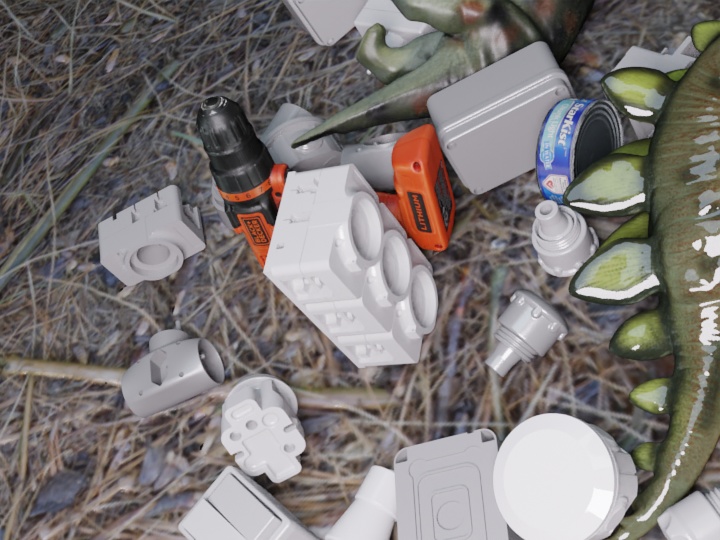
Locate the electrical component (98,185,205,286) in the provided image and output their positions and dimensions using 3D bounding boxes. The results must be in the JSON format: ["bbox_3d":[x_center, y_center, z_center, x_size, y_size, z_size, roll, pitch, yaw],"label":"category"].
[{"bbox_3d":[-0.197,-0.029,1.018,0.089,0.050,0.055,-26,49,12],"label":"electrical component"}]

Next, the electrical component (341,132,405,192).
[{"bbox_3d":[0.032,-0.096,0.927,0.077,0.044,0.079,-6,18,21],"label":"electrical component"}]

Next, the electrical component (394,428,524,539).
[{"bbox_3d":[0.070,0.172,0.714,0.078,0.057,0.113,-17,51,20],"label":"electrical component"}]

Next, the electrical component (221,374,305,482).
[{"bbox_3d":[-0.076,0.117,0.831,0.058,0.078,0.057,-28,26,6],"label":"electrical component"}]

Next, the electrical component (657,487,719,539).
[{"bbox_3d":[0.217,0.152,0.652,0.062,0.043,0.043,-34,48,4],"label":"electrical component"}]

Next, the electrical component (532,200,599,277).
[{"bbox_3d":[0.149,-0.028,0.805,0.048,0.062,0.048,-16,52,21],"label":"electrical component"}]

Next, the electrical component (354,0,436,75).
[{"bbox_3d":[0.034,-0.212,1.013,0.083,0.047,0.075,18,69,38],"label":"electrical component"}]

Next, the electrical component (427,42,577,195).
[{"bbox_3d":[0.121,-0.122,0.878,0.113,0.078,0.057,-26,46,13],"label":"electrical component"}]

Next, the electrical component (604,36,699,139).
[{"bbox_3d":[0.233,-0.145,0.853,0.081,0.042,0.064,-49,44,-9],"label":"electrical component"}]

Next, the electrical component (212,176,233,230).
[{"bbox_3d":[-0.117,-0.069,0.985,0.040,0.078,0.040,-6,56,10],"label":"electrical component"}]

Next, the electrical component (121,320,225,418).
[{"bbox_3d":[-0.162,0.078,0.926,0.077,0.043,0.079,-25,50,14],"label":"electrical component"}]

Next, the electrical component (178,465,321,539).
[{"bbox_3d":[-0.078,0.196,0.782,0.096,0.061,0.061,32,78,41],"label":"electrical component"}]

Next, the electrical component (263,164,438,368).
[{"bbox_3d":[0.000,0.000,0.814,0.062,0.150,0.089,-7,56,28],"label":"electrical component"}]

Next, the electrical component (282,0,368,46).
[{"bbox_3d":[-0.021,-0.290,1.080,0.113,0.078,0.057,-41,44,-1],"label":"electrical component"}]

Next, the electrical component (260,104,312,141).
[{"bbox_3d":[-0.075,-0.111,1.009,0.043,0.043,0.081,16,68,37],"label":"electrical component"}]

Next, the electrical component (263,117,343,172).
[{"bbox_3d":[-0.049,-0.092,0.956,0.080,0.080,0.051,-36,53,4],"label":"electrical component"}]

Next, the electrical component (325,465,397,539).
[{"bbox_3d":[0.010,0.172,0.762,0.044,0.044,0.065,14,62,36],"label":"electrical component"}]

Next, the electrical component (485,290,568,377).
[{"bbox_3d":[0.117,0.049,0.783,0.062,0.048,0.048,-50,48,0],"label":"electrical component"}]

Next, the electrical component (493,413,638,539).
[{"bbox_3d":[0.128,0.131,0.668,0.080,0.051,0.080,-10,73,34],"label":"electrical component"}]
